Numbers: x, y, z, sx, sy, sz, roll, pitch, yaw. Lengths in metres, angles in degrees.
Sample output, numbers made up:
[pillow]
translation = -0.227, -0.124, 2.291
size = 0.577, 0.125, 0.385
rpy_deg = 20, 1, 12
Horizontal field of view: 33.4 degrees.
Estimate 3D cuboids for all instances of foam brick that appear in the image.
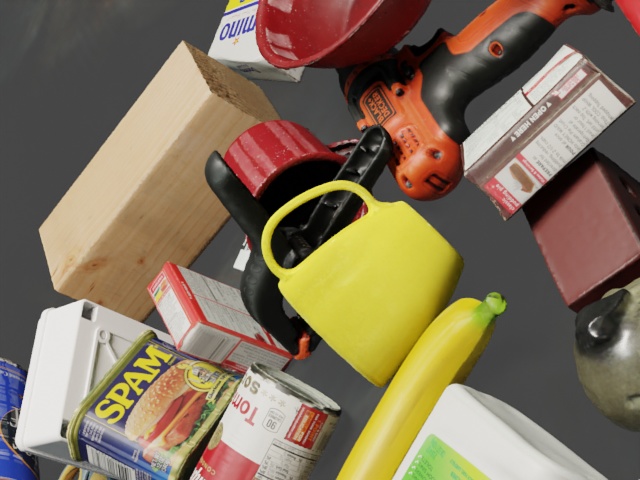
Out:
[foam brick]
translation = 0.151, 0.002, 0.563
size = 0.051, 0.052, 0.078
rpy_deg = -39, 44, 26

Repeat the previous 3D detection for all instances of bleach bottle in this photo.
[bleach bottle]
translation = 0.046, 0.206, 0.555
size = 0.251, 0.068, 0.103
rpy_deg = -60, 37, 6

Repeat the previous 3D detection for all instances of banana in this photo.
[banana]
translation = 0.046, 0.106, 0.613
size = 0.037, 0.069, 0.198
rpy_deg = 32, 100, 13

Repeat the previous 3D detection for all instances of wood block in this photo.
[wood block]
translation = -0.128, -0.043, 0.867
size = 0.206, 0.090, 0.091
rpy_deg = -49, 40, 16

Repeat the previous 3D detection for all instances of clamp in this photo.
[clamp]
translation = -0.005, 0.001, 0.694
size = 0.120, 0.171, 0.039
rpy_deg = -14, 40, -8

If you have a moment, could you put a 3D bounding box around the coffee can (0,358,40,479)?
[coffee can]
translation = -0.291, 0.183, 0.905
size = 0.103, 0.102, 0.140
rpy_deg = -43, 42, 23

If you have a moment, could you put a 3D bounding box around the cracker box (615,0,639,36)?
[cracker box]
translation = 0.244, -0.209, 0.569
size = 0.214, 0.072, 0.164
rpy_deg = -40, 43, 26

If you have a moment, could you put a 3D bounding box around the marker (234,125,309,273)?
[marker]
translation = -0.035, -0.031, 0.813
size = 0.020, 0.020, 0.121
rpy_deg = 13, 79, 50

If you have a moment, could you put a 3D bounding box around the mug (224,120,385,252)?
[mug]
translation = -0.011, -0.039, 0.748
size = 0.117, 0.093, 0.082
rpy_deg = -29, 35, -8

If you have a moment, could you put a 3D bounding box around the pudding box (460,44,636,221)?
[pudding box]
translation = 0.122, -0.064, 0.597
size = 0.090, 0.039, 0.113
rpy_deg = -45, 3, 15

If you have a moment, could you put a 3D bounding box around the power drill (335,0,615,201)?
[power drill]
translation = 0.091, -0.141, 0.710
size = 0.188, 0.057, 0.184
rpy_deg = -46, 45, 23

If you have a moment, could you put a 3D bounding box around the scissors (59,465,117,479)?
[scissors]
translation = -0.169, 0.153, 0.857
size = 0.096, 0.016, 0.201
rpy_deg = 9, 76, 48

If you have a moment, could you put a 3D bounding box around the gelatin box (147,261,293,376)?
[gelatin box]
translation = -0.069, 0.059, 0.743
size = 0.030, 0.089, 0.073
rpy_deg = -53, 40, 14

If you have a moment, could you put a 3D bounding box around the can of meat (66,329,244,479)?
[can of meat]
translation = -0.107, 0.122, 0.728
size = 0.084, 0.057, 0.102
rpy_deg = 23, 48, 18

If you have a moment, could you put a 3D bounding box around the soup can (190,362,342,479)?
[soup can]
translation = -0.038, 0.138, 0.680
size = 0.069, 0.068, 0.102
rpy_deg = 27, 89, 51

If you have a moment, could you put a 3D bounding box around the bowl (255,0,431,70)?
[bowl]
translation = 0.028, -0.174, 0.711
size = 0.162, 0.055, 0.162
rpy_deg = -32, 44, 36

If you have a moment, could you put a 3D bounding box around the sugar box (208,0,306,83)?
[sugar box]
translation = -0.026, -0.221, 0.892
size = 0.093, 0.048, 0.176
rpy_deg = 13, 78, 50
